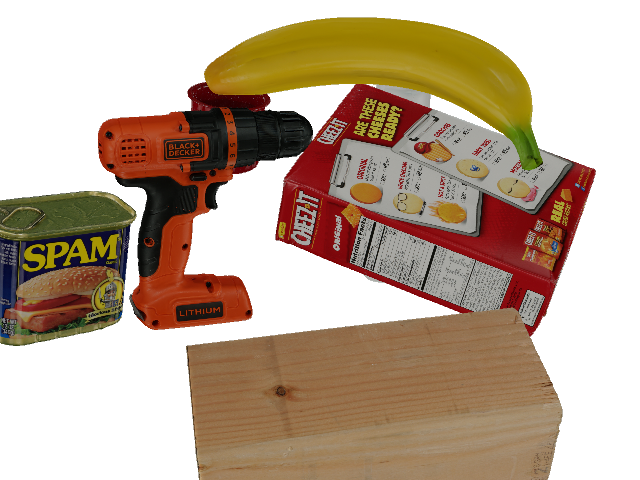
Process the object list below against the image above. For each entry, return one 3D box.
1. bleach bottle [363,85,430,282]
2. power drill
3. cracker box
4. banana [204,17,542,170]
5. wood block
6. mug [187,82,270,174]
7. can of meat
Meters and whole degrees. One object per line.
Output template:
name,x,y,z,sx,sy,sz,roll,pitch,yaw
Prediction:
bleach bottle,0.081,-0.087,1.109,0.068,0.251,0.102,1,27,-8
power drill,-0.096,-0.022,0.922,0.184,0.188,0.057,-5,19,-17
cracker box,0.093,-0.028,0.845,0.214,0.072,0.164,21,40,11
banana,0.034,-0.095,0.597,0.198,0.069,0.037,14,-32,15
wood block,0.028,0.111,0.644,0.206,0.090,0.091,-6,39,-7
mug,-0.104,-0.132,1.219,0.093,0.081,0.117,13,27,10
can of meat,-0.181,0.018,0.726,0.101,0.084,0.058,-9,29,-38
